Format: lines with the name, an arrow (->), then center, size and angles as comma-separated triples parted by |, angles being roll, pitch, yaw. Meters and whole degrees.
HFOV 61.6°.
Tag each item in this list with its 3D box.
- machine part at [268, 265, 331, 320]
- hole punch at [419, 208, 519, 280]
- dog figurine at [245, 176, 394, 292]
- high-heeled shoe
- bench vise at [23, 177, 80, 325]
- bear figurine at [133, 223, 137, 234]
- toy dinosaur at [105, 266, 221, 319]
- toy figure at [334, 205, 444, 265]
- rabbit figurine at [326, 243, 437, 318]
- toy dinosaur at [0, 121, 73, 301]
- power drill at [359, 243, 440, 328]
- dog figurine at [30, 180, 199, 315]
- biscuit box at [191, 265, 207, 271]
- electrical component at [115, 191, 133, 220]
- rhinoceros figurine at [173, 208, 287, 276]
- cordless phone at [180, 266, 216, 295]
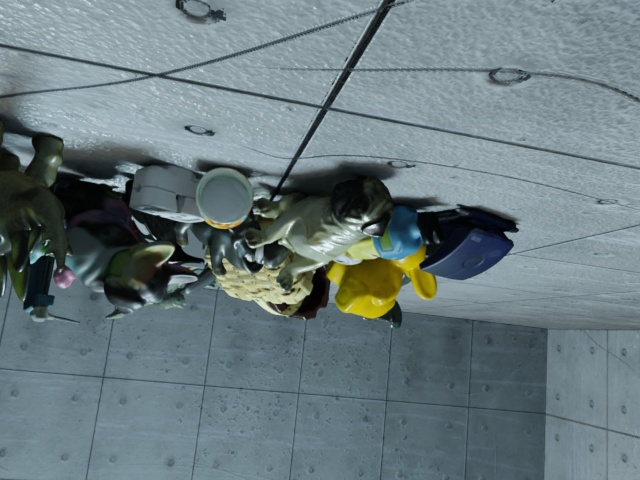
machine part -> -0.052, 0.092, 1.195 | 0.179, 0.179, 0.056 | 14, 169, -39
hole punch -> 0.218, 0.008, 0.807 | 0.142, 0.092, 0.116 | 17, 161, -34
dog figurine -> 0.018, -0.035, 0.717 | 0.191, 0.172, 0.121 | -27, 119, 23
high-heeled shoe -> -0.285, -0.024, 0.881 | 0.145, 0.086, 0.248 | 9, 147, 24
bench vise -> -0.434, 0.015, 0.847 | 0.224, 0.240, 0.128 | -21, 151, 34
bear figurine -> -0.396, 0.002, 1.031 | 0.120, 0.132, 0.196 | -23, -178, -17
toy dinosaur -> -0.363, 0.094, 1.223 | 0.192, 0.131, 0.405 | -14, -177, 37
toy figure -> 0.086, -0.012, 0.792 | 0.180, 0.089, 0.082 | -12, 148, 33
rabbit figurine -> 0.117, 0.046, 0.874 | 0.162, 0.173, 0.122 | 25, -157, -18
toy dinosaur -> -0.362, -0.031, 0.613 | 0.105, 0.198, 0.472 | 11, 171, -40
power drill -> 0.166, 0.076, 1.009 | 0.232, 0.086, 0.207 | 16, 135, -14
dog figurine -> -0.266, 0.005, 0.721 | 0.219, 0.191, 0.108 | 3, 144, 17
biscuit box -> -0.309, 0.046, 1.085 | 0.202, 0.059, 0.062 | -26, 156, -48
electrical component -> -0.342, -0.054, 0.896 | 0.102, 0.045, 0.078 | -1, 169, 33
rhinoceros figurine -> -0.134, -0.009, 0.812 | 0.190, 0.112, 0.073 | 29, -150, 20
cordless phone -> -0.211, 0.065, 1.106 | 0.184, 0.088, 0.147 | -35, -173, -26
